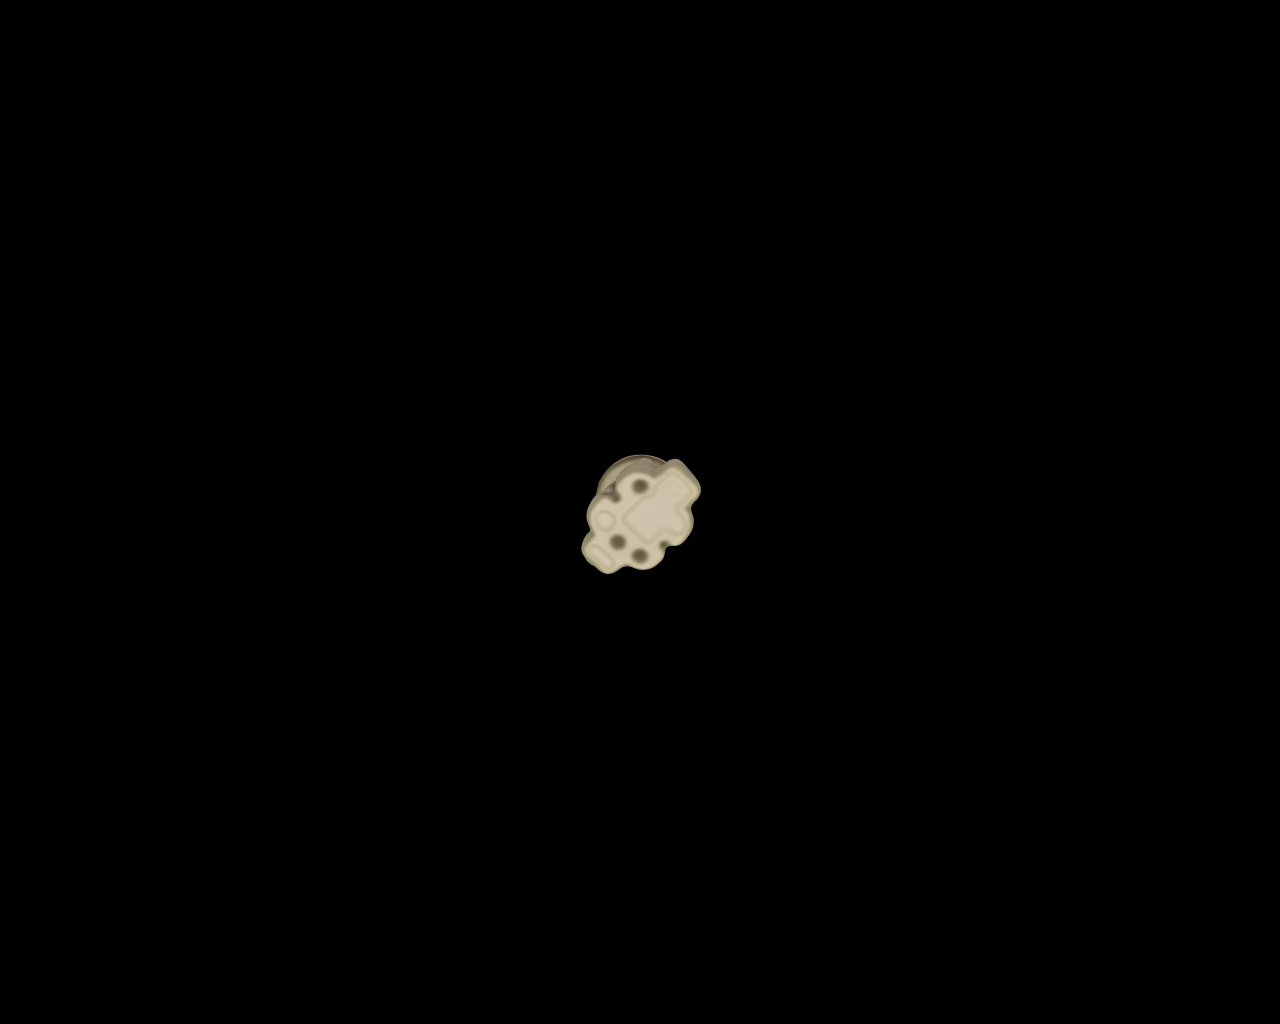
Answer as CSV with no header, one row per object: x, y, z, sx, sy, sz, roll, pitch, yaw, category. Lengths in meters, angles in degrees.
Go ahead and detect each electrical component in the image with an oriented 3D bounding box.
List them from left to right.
0.001,-0.003,0.650,0.078,0.058,0.057,-43,12,11,electrical component
